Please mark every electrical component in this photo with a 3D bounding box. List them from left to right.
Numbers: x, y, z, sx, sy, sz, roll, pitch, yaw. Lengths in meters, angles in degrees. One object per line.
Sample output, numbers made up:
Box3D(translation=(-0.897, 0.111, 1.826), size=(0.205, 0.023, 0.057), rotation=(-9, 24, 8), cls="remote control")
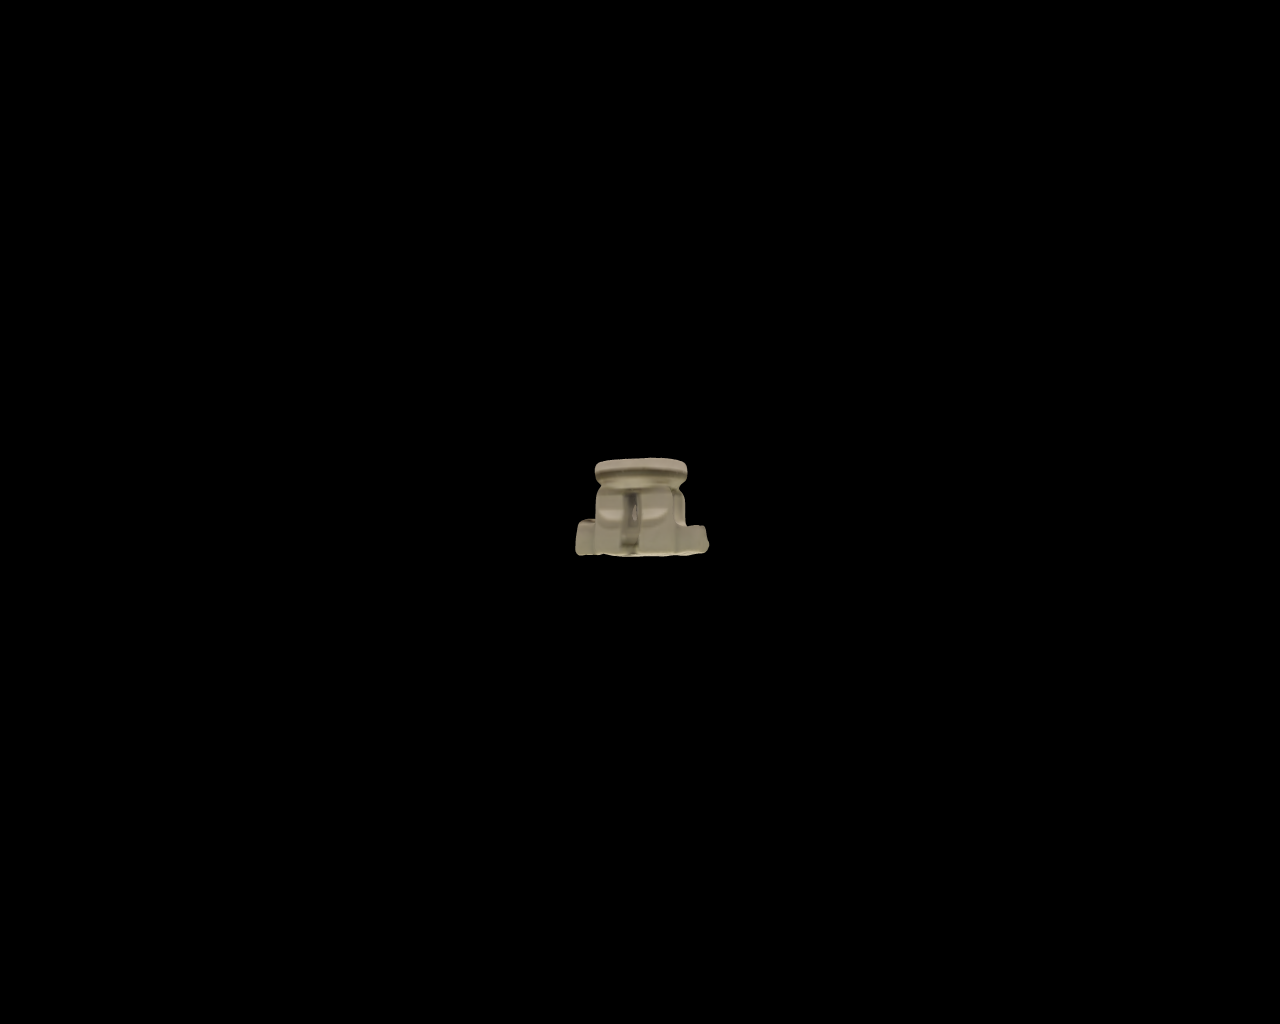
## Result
Box3D(translation=(0.001, -0.003, 0.650), size=(0.078, 0.057, 0.058), rotation=(-1, -4, 15), cls="electrical component")
